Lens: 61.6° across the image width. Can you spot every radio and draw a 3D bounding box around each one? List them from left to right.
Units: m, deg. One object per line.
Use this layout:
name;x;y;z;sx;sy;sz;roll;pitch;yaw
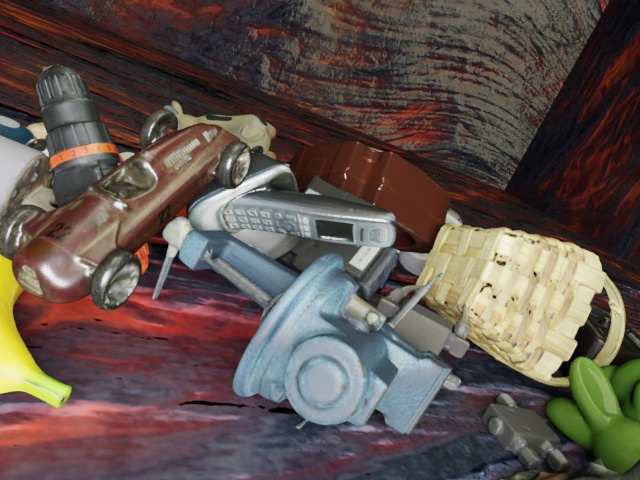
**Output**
radio;0.402;0.151;0.773;0.131;0.073;0.229;26;17;3

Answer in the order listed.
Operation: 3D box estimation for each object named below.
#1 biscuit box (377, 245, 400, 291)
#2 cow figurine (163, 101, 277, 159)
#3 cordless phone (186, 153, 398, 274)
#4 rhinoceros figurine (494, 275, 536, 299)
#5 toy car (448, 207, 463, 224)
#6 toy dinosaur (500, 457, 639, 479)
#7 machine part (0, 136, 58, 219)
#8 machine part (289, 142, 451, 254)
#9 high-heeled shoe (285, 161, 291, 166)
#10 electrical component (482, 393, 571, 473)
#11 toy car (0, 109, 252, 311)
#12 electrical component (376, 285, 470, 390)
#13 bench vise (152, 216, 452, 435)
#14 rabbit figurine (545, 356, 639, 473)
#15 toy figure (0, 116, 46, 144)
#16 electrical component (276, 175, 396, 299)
biscuit box;-0.001;-0.002;0.698;0.203;0.062;0.059;21;16;-12
cow figurine;-0.177;-0.169;0.880;0.195;0.085;0.127;4;-7;9
cordless phone;-0.020;-0.011;0.500;0.184;0.089;0.146;11;-27;11
rhinoceros figurine;0.274;0.068;0.849;0.190;0.073;0.112;6;26;-47
toy car;0.198;-0.016;0.950;0.162;0.103;0.109;30;17;12
toy dinosaur;0.313;0.245;0.311;0.405;0.131;0.192;36;32;21
machine part;-0.316;-0.067;0.433;0.243;0.079;0.079;23;17;-8
machine part;0.062;-0.057;0.753;0.201;0.087;0.201;30;-15;-36
high-heeled shoe;0.015;-0.072;0.915;0.145;0.086;0.249;4;23;-36
electrical component;0.181;0.173;0.491;0.063;0.021;0.094;17;19;-23
toy car;-0.128;-0.035;0.383;0.089;0.053;0.202;24;49;16
electrical component;0.099;0.090;0.526;0.102;0.078;0.045;21;17;11
bench vise;-0.015;0.055;0.419;0.241;0.128;0.223;33;16;14
rabbit figurine;0.306;0.175;0.507;0.159;0.121;0.170;32;33;29
toy figure;-0.316;-0.099;0.566;0.064;0.058;0.154;44;18;6
electrical component;0.015;0.006;0.600;0.134;0.115;0.058;33;-20;24
